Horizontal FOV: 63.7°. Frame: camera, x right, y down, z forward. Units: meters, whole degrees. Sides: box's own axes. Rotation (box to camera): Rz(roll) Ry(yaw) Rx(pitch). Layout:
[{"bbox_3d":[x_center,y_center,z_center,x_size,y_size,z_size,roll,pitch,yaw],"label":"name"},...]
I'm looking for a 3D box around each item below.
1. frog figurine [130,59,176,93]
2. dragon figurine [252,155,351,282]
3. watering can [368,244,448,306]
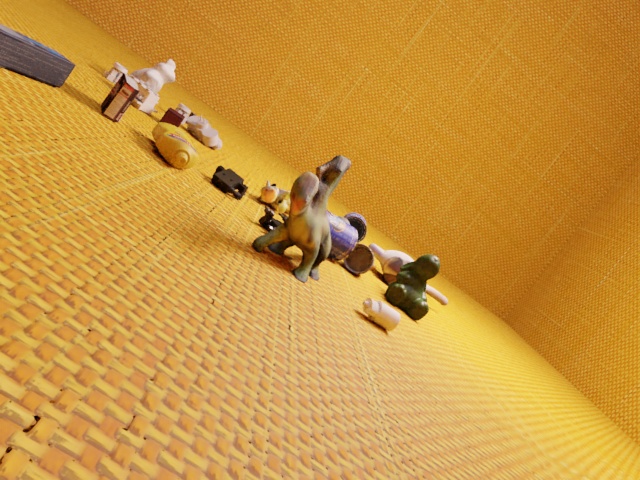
[{"bbox_3d":[-0.538,-0.523,1.654,0.122,0.158,0.139,33,8,-16],"label":"frog figurine"},{"bbox_3d":[0.003,-0.052,1.025,0.123,0.241,0.410,33,9,12],"label":"dragon figurine"},{"bbox_3d":[0.302,0.127,1.693,0.347,0.103,0.226,37,9,-2],"label":"watering can"}]
